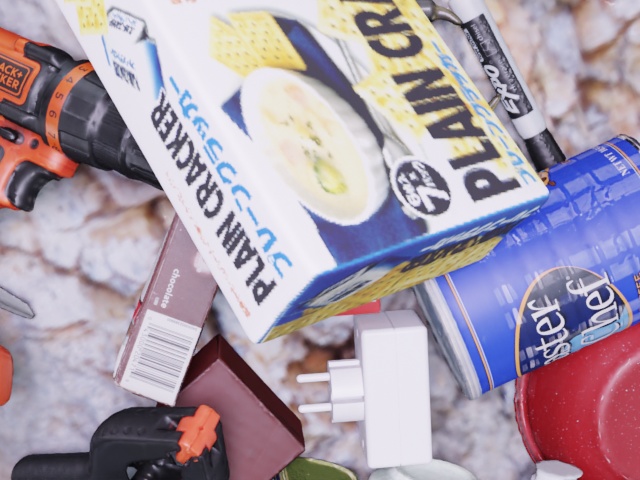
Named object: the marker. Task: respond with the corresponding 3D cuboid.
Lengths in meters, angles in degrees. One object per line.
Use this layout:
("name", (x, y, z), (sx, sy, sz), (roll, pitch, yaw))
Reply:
("marker", (0.111, -0.091, 0.625), (0.020, 0.020, 0.121), (-30, 100, 1))

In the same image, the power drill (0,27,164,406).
("power drill", (-0.161, -0.011, 0.560), (0.185, 0.057, 0.187), (26, 88, 25))

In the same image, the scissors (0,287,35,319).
("scissors", (-0.253, -0.024, 0.613), (0.201, 0.016, 0.096), (15, 98, -6))

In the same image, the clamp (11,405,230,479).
("clamp", (-0.094, 0.144, 0.602), (0.120, 0.039, 0.172), (37, 139, -19))

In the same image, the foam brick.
("foam brick", (-0.053, 0.105, 0.629), (0.051, 0.053, 0.078), (-41, 99, 3))

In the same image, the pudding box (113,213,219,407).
("pudding box", (-0.076, 0.025, 0.596), (0.039, 0.090, 0.113), (22, 98, -6))

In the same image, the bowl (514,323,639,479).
("bowl", (0.203, 0.099, 0.645), (0.162, 0.055, 0.162), (-1, 100, -4))

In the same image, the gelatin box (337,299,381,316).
("gelatin box", (-0.004, 0.001, 0.623), (0.073, 0.030, 0.089), (-5, 103, -9))

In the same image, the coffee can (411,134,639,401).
("coffee can", (0.126, 0.015, 0.601), (0.140, 0.103, 0.103), (-24, 100, 0))

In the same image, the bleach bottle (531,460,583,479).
("bleach bottle", (0.123, 0.259, 0.643), (0.068, 0.102, 0.251), (11, 100, 26))

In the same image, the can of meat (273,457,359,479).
("can of meat", (-0.009, 0.181, 0.621), (0.057, 0.102, 0.084), (15, 96, -8))
